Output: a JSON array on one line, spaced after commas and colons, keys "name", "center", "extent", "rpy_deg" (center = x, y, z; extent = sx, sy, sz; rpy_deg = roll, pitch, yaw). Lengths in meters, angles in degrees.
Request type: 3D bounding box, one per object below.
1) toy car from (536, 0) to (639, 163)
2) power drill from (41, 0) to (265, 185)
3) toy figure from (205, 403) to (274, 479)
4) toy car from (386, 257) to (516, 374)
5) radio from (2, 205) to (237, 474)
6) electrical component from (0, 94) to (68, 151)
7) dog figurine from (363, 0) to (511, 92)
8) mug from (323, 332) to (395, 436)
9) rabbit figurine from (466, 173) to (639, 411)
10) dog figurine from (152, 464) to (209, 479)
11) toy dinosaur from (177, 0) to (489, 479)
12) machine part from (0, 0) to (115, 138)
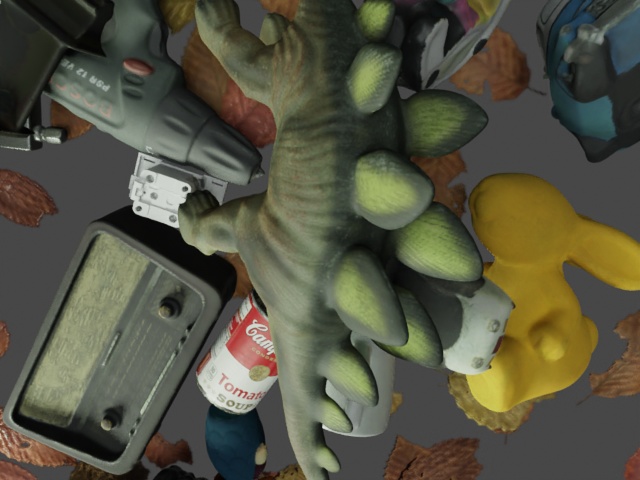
[{"name": "toy car", "center": [0.202, -0.134, 0.381], "extent": [0.109, 0.161, 0.103], "rpy_deg": [-42, 55, 21]}, {"name": "power drill", "center": [-0.124, -0.172, 0.419], "extent": [0.232, 0.086, 0.207], "rpy_deg": [21, 114, 1]}, {"name": "toy figure", "center": [-0.078, 0.229, 0.537], "extent": [0.058, 0.064, 0.154], "rpy_deg": [-18, 114, -31]}, {"name": "toy car", "center": [0.053, 0.032, 0.423], "extent": [0.202, 0.056, 0.073], "rpy_deg": [29, 109, 42]}, {"name": "radio", "center": [-0.180, 0.096, 0.497], "extent": [0.131, 0.073, 0.229], "rpy_deg": [30, 107, -4]}, {"name": "electrical component", "center": [-0.269, -0.112, 0.471], "extent": [0.094, 0.021, 0.063], "rpy_deg": [8, 106, 3]}, {"name": "dog figurine", "center": [0.035, -0.228, 0.364], "extent": [0.108, 0.191, 0.219], "rpy_deg": [-39, 77, -14]}, {"name": "mug", "center": [0.029, 0.109, 0.472], "extent": [0.081, 0.109, 0.107], "rpy_deg": [10, 93, 6]}, {"name": "rabbit figurine", "center": [0.171, 0.029, 0.426], "extent": [0.162, 0.122, 0.173], "rpy_deg": [-10, 104, 3]}, {"name": "dog figurine", "center": [-0.181, 0.299, 0.537], "extent": [0.191, 0.172, 0.121], "rpy_deg": [-7, 61, 0]}, {"name": "toy dinosaur", "center": [-0.001, -0.001, 0.359], "extent": [0.199, 0.105, 0.470], "rpy_deg": [23, 120, 40]}, {"name": "machine part", "center": [-0.209, -0.133, 0.385], "extent": [0.084, 0.039, 0.139], "rpy_deg": [39, 109, -10]}]
